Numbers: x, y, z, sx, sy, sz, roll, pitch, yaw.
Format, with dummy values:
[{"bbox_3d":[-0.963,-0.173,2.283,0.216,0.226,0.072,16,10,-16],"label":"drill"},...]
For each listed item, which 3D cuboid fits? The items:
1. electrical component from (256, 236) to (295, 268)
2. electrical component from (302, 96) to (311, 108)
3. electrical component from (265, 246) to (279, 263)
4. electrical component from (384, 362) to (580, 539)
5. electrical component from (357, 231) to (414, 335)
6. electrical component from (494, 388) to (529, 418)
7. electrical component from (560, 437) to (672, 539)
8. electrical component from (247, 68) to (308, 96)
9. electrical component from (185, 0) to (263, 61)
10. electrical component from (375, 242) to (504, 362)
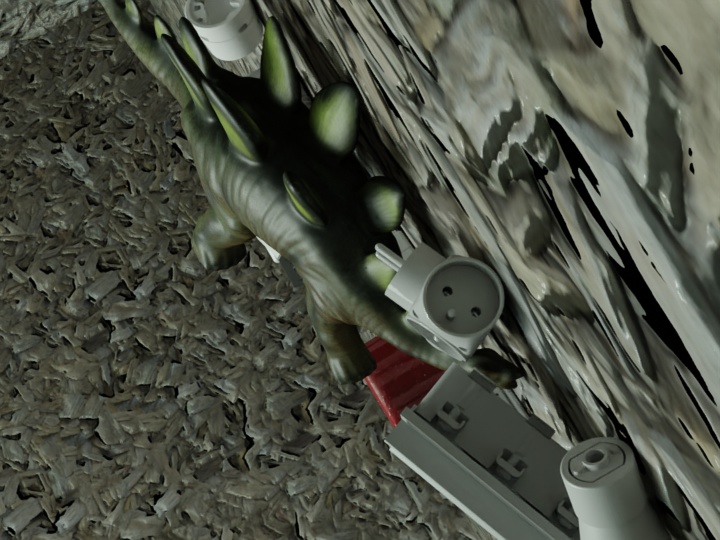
[{"bbox_3d":[-0.053,-0.053,1.038,0.064,0.099,0.099,51,173,25],"label":"electrical component"},{"bbox_3d":[-0.040,-0.105,0.856,0.081,0.043,0.043,59,176,1],"label":"electrical component"},{"bbox_3d":[-0.073,-0.069,1.168,0.048,0.100,0.099,-21,103,44],"label":"electrical component"},{"bbox_3d":[0.081,0.111,0.596,0.121,0.063,0.078,38,171,14],"label":"electrical component"},{"bbox_3d":[0.000,0.000,0.840,0.075,0.083,0.047,57,175,30],"label":"electrical component"},{"bbox_3d":[0.094,0.126,0.764,0.096,0.062,0.061,57,176,28],"label":"electrical component"},{"bbox_3d":[0.119,0.112,0.509,0.065,0.044,0.044,67,173,-27],"label":"electrical component"},{"bbox_3d":[-0.087,-0.124,0.904,0.061,0.096,0.061,61,175,-30],"label":"electrical component"},{"bbox_3d":[-0.112,-0.209,0.903,0.055,0.055,0.047,57,179,32],"label":"electrical component"},{"bbox_3d":[0.041,0.011,0.603,0.079,0.044,0.077,36,172,8],"label":"electrical component"}]
